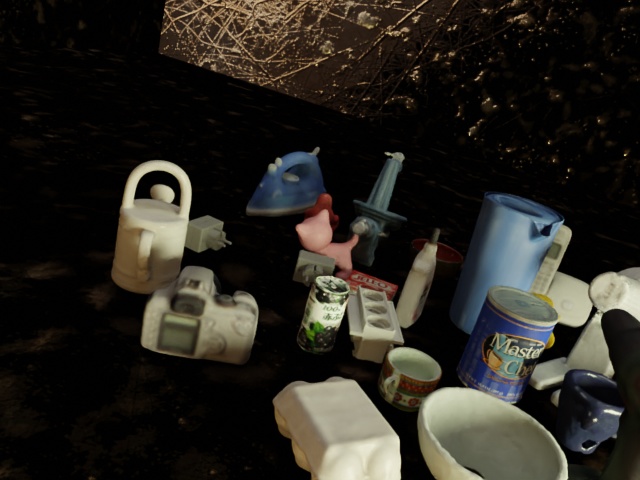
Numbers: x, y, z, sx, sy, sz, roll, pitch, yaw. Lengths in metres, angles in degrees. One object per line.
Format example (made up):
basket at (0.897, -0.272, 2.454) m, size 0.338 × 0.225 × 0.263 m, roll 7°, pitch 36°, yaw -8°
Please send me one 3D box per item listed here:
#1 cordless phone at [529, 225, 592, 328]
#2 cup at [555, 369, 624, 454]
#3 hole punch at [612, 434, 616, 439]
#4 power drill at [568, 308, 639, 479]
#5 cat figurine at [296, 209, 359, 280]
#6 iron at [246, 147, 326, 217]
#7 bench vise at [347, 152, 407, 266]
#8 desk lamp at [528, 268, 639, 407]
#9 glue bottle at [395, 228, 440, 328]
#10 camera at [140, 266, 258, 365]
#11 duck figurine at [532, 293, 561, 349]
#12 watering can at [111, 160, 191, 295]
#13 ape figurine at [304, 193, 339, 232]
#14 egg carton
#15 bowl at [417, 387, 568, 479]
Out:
cordless phone at (0.477, 0.068, 1.130) m, size 0.147 × 0.185 × 0.094 m, roll 20°, pitch 21°, yaw 11°
cup at (0.346, 0.236, 0.745) m, size 0.091 × 0.095 × 0.118 m, roll 26°, pitch 23°, yaw 25°
hole punch at (0.476, 0.251, 0.803) m, size 0.109 × 0.091 × 0.100 m, roll -4°, pitch 29°, yaw -41°
power drill at (0.346, 0.215, 0.639) m, size 0.076 × 0.208 × 0.229 m, roll 11°, pitch 21°, yaw -10°
cat figurine at (0.010, 0.004, 1.061) m, size 0.128 × 0.118 × 0.067 m, roll 11°, pitch 21°, yaw -11°
iron at (-0.077, -0.142, 1.333) m, size 0.118 × 0.141 × 0.259 m, roll 25°, pitch 23°, yaw 23°
bench vise at (0.128, -0.064, 1.171) m, size 0.121 × 0.220 × 0.207 m, roll 15°, pitch 21°, yaw -1°
desk lamp at (0.442, 0.143, 0.879) m, size 0.204 × 0.213 × 0.117 m, roll -2°, pitch 27°, yaw -38°
glue bottle at (0.168, 0.059, 0.955) m, size 0.037 × 0.173 × 0.078 m, roll 23°, pitch 22°, yaw 19°
camera at (-0.154, 0.084, 0.771) m, size 0.143 × 0.101 × 0.136 m, roll 12°, pitch 21°, yaw -9°
duck figurine at (0.384, 0.135, 1.035) m, size 0.078 × 0.086 × 0.104 m, roll -8°, pitch 31°, yaw -46°
watering can at (-0.251, -0.030, 0.858) m, size 0.101 × 0.194 × 0.172 m, roll 1°, pitch 25°, yaw -33°
ape figurine at (0.006, -0.058, 1.249) m, size 0.077 × 0.092 × 0.076 m, roll 19°, pitch 21°, yaw 9°
egg carton at (0.017, 0.211, 0.616) m, size 0.107 × 0.069 × 0.150 m, roll 2°, pitch 25°, yaw -31°
bowl at (0.180, 0.244, 0.637) m, size 0.167 × 0.075 × 0.167 m, roll 13°, pitch 21°, yaw -5°
